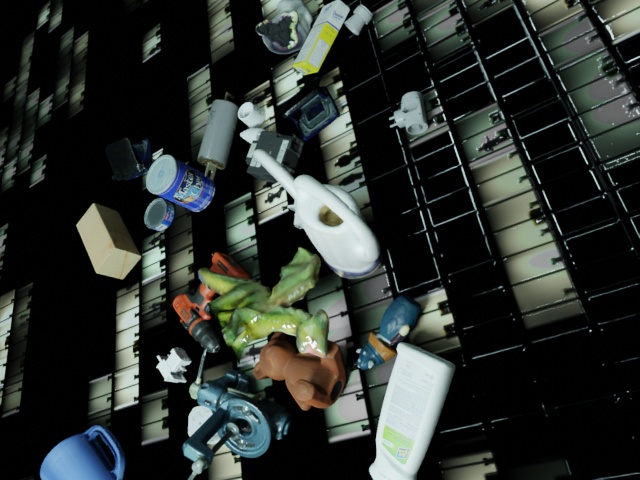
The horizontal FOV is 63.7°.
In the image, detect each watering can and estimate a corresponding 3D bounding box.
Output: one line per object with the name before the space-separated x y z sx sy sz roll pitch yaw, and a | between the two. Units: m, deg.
watering can | 0.003 -0.050 0.996 0.105 0.219 0.353 -40 48 -12

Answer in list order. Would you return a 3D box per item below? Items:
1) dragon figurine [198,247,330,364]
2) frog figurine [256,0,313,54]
dragon figurine | -0.103 0.102 1.025 0.244 0.119 0.417 -31 39 -8
frog figurine | -0.080 -0.557 1.340 0.136 0.121 0.163 -32 21 30
